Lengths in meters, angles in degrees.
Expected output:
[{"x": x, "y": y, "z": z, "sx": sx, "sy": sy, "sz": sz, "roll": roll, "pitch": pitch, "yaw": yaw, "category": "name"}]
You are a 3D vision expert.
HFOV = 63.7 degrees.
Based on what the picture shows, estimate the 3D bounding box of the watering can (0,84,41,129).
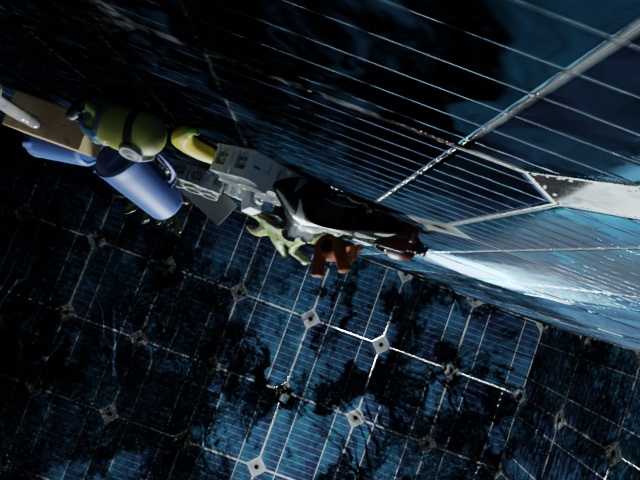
[{"x": -0.701, "y": -0.305, "z": 1.031, "sx": 0.225, "sy": 0.104, "sz": 0.344, "roll": 16, "pitch": 175, "yaw": 42, "category": "watering can"}]

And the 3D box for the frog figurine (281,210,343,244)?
[{"x": 0.004, "y": -0.058, "z": 1.157, "sx": 0.158, "sy": 0.125, "sz": 0.135, "roll": -23, "pitch": 144, "yaw": 26, "category": "frog figurine"}]

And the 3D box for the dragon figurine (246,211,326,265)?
[{"x": -0.146, "y": -0.040, "z": 1.679, "sx": 0.412, "sy": 0.124, "sz": 0.238, "roll": 15, "pitch": 158, "yaw": 32, "category": "dragon figurine"}]
